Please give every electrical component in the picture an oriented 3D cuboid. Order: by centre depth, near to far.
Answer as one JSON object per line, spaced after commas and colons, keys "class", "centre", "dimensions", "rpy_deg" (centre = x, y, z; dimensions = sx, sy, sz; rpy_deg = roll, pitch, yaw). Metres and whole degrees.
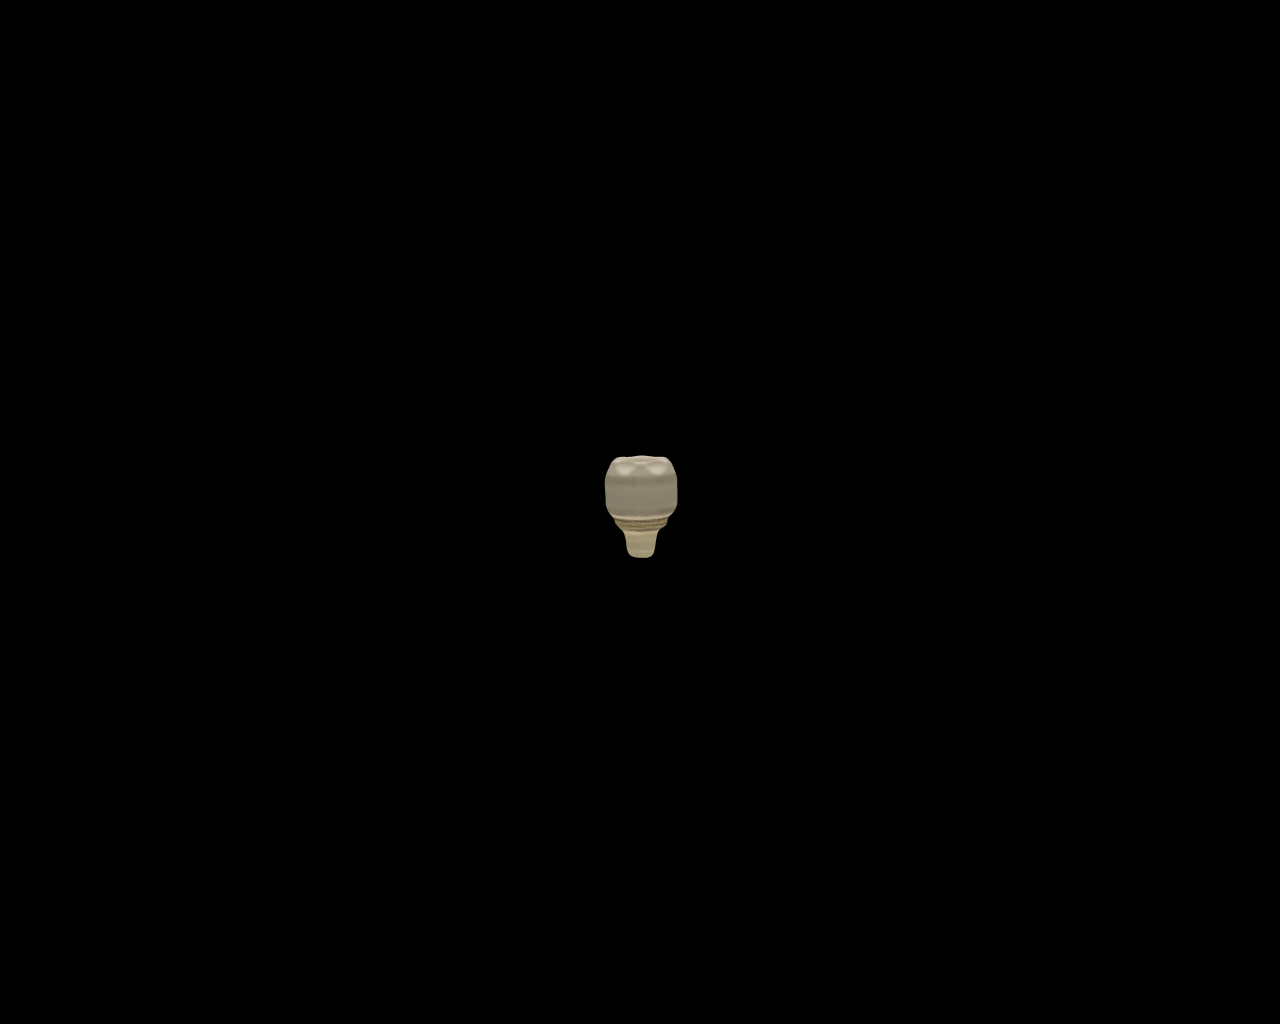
{"class": "electrical component", "centre": [0.001, -0.003, 0.650], "dimensions": [0.043, 0.062, 0.043], "rpy_deg": [0, 9, 0]}
